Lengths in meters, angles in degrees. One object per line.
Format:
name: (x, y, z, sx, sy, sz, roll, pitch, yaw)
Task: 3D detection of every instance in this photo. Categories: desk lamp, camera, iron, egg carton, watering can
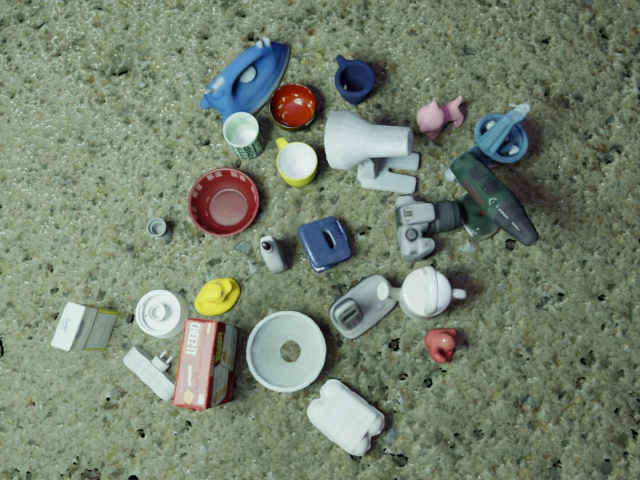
desk lamp: (0.116, -0.189, 1.221, 0.203, 0.213, 0.118, 8, 79, 5)
camera: (0.235, -0.033, 1.239, 0.136, 0.101, 0.143, -7, 78, 2)
iron: (-0.167, -0.388, 1.316, 0.118, 0.141, 0.258, 40, 83, 11)
egg carton: (0.052, 0.367, 1.183, 0.150, 0.069, 0.107, 34, 82, 10)
watering can: (0.208, 0.110, 1.163, 0.173, 0.194, 0.101, -21, 78, -1)

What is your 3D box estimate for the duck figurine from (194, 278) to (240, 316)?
duck figurine: (-0.229, 0.120, 1.243, 0.104, 0.086, 0.077, -32, 78, -3)

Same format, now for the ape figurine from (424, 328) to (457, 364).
ape figurine: (0.257, 0.214, 1.191, 0.078, 0.092, 0.076, -44, 79, -6)

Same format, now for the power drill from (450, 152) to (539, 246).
power drill: (0.349, -0.067, 1.184, 0.075, 0.208, 0.229, -34, 78, -4)

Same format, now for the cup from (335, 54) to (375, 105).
cup: (0.073, -0.363, 1.320, 0.092, 0.095, 0.117, -34, 78, -4)

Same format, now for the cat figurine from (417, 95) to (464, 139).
cat figurine: (0.265, -0.281, 1.280, 0.128, 0.118, 0.067, -30, 78, -3)

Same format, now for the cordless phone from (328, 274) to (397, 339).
cordless phone: (0.086, 0.129, 1.171, 0.147, 0.185, 0.094, -41, 79, -5)

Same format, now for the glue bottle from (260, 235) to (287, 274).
glue bottle: (-0.104, 0.023, 1.211, 0.037, 0.173, 0.078, -18, 78, 0)

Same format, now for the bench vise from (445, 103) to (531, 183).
bench vise: (0.365, -0.193, 1.203, 0.121, 0.220, 0.207, 35, 82, 10)

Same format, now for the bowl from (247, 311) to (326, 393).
bowl: (-0.068, 0.237, 1.215, 0.167, 0.075, 0.167, -1, 78, 3)

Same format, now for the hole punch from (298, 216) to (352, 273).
hole punch: (0.011, 0.004, 1.250, 0.101, 0.091, 0.108, -25, 78, -2)
